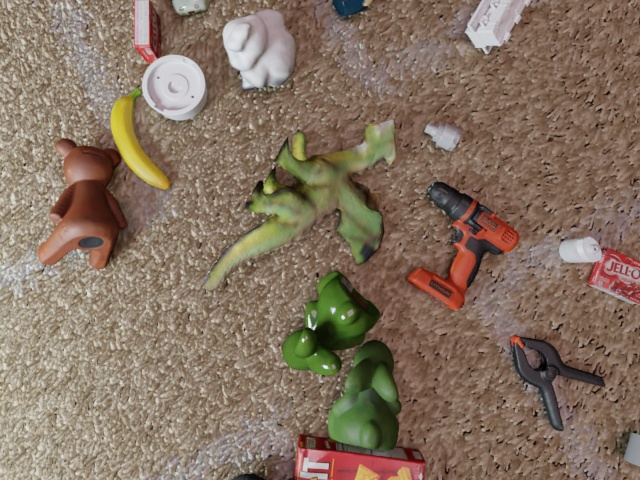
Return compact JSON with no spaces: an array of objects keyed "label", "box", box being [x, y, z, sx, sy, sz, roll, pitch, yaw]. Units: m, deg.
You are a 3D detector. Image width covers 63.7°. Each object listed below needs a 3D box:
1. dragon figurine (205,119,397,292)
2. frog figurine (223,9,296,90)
[{"label":"dragon figurine","box":[0.003,-0.045,0.888,0.242,0.122,0.412,30,85,-7]},{"label":"frog figurine","box":[-0.100,-0.334,0.881,0.122,0.159,0.138,22,85,-2]}]
